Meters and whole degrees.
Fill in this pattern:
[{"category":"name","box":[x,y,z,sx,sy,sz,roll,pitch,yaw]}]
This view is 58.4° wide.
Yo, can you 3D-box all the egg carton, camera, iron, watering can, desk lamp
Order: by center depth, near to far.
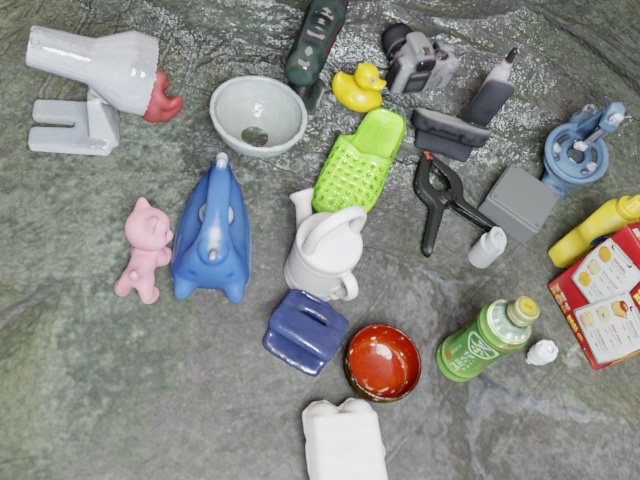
[{"category":"egg carton","box":[0.033,0.286,0.756,0.107,0.069,0.150,-1,62,-15]},{"category":"watering can","box":[0.006,0.004,0.836,0.172,0.194,0.101,39,59,9]},{"category":"iron","box":[-0.154,-0.042,0.851,0.119,0.141,0.258,5,60,-12]},{"category":"desk lamp","box":[-0.345,-0.226,0.863,0.203,0.213,0.118,0,61,-14]},{"category":"camera","box":[0.193,-0.380,1.156,0.143,0.100,0.136,-13,65,-21]}]

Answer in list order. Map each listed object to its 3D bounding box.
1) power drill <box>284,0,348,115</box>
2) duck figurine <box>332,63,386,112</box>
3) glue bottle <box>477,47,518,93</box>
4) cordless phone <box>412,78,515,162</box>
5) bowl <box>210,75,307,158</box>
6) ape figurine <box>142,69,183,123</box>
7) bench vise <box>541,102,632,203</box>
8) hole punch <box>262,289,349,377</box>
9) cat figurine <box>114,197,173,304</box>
[{"category":"power drill","box":[-0.011,-0.333,1.013,0.075,0.208,0.230,20,58,-2]},{"category":"duck figurine","box":[0.078,-0.301,1.090,0.104,0.086,0.077,26,58,1]},{"category":"glue bottle","box":[0.337,-0.305,1.109,0.037,0.173,0.078,29,58,3]},{"category":"cordless phone","box":[0.257,-0.240,1.044,0.147,0.185,0.094,11,59,-8]},{"category":"bowl","box":[-0.108,-0.200,0.991,0.167,0.074,0.167,6,60,-11]},{"category":"ape figurine","box":[-0.274,-0.249,0.965,0.077,0.092,0.076,43,60,11]},{"category":"bench vise","box":[0.481,-0.199,1.059,0.121,0.219,0.207,14,59,-6]},{"category":"hole punch","box":[-0.019,0.124,0.822,0.108,0.091,0.101,30,58,3]},{"category":"cat figurine","box":[-0.248,0.010,0.811,0.067,0.117,0.128,13,59,-7]}]
